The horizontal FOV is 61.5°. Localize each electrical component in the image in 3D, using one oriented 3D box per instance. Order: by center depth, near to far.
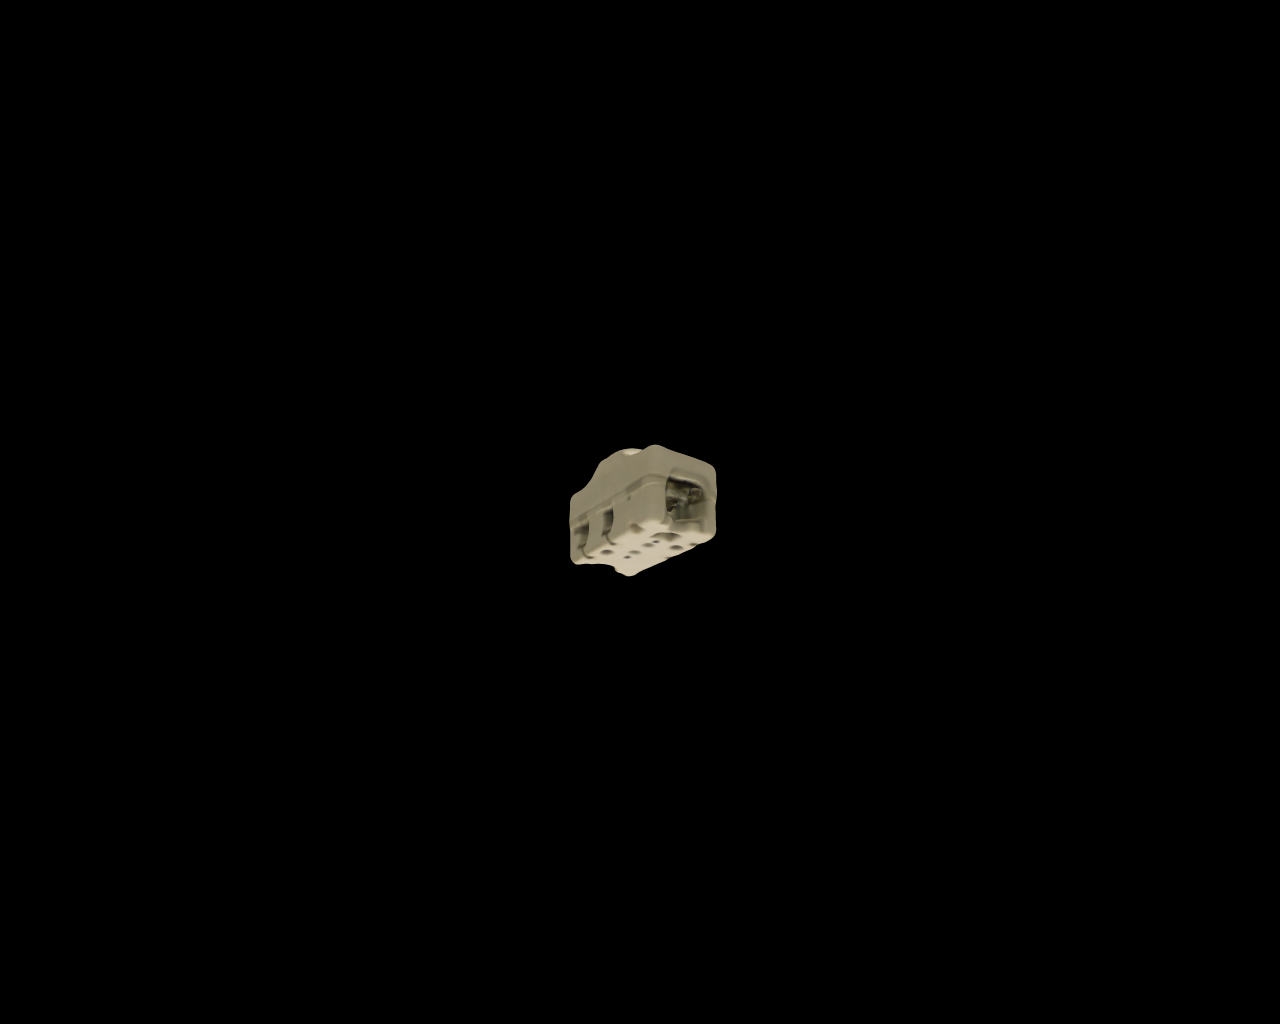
[{"bbox_3d":[0.001,-0.003,0.650,0.050,0.056,0.089,17,-29,-32],"label":"electrical component"}]
